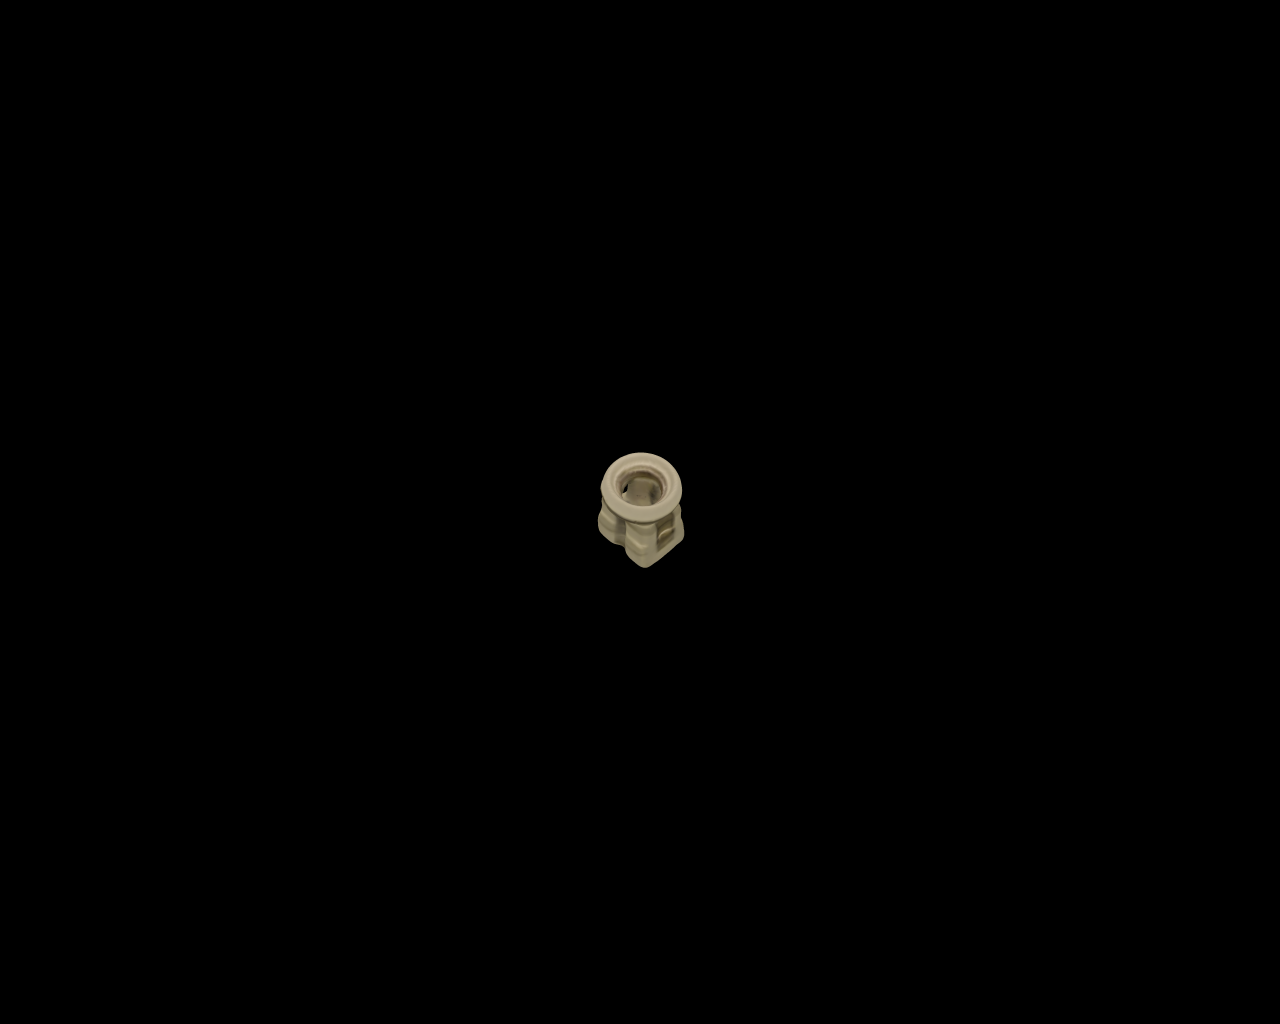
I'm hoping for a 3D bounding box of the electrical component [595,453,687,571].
[{"bbox_3d":[0.001,-0.003,0.650,0.048,0.055,0.066,-39,63,-25],"label":"electrical component"}]
